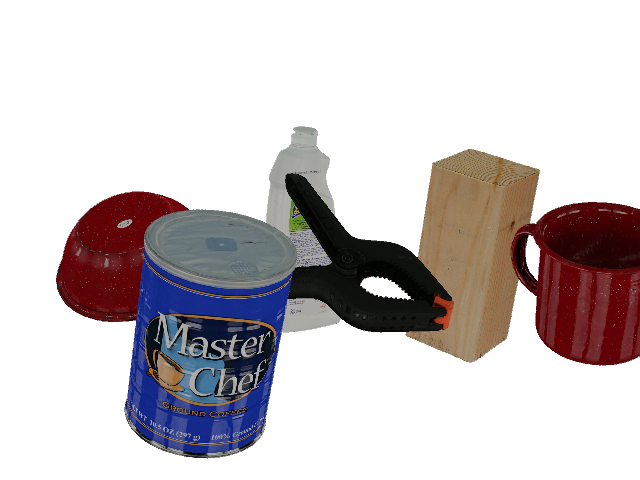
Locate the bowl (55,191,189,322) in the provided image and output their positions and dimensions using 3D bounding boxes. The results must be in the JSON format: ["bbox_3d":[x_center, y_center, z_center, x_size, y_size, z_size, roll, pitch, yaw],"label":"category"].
[{"bbox_3d":[-0.180,0.003,1.015,0.162,0.055,0.162,-6,41,5],"label":"bowl"}]

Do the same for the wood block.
[{"bbox_3d":[0.167,0.016,1.177,0.090,0.206,0.090,21,26,31],"label":"wood block"}]

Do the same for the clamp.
[{"bbox_3d":[0.013,0.032,0.938,0.210,0.036,0.164,28,53,19],"label":"clamp"}]

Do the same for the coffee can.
[{"bbox_3d":[-0.078,0.063,0.739,0.102,0.140,0.103,9,25,-4],"label":"coffee can"}]

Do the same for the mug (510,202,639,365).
[{"bbox_3d":[0.181,0.027,0.736,0.117,0.081,0.093,23,39,36],"label":"mug"}]

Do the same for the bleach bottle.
[{"bbox_3d":[-0.019,-0.016,1.321,0.102,0.251,0.068,-8,22,-32],"label":"bleach bottle"}]
